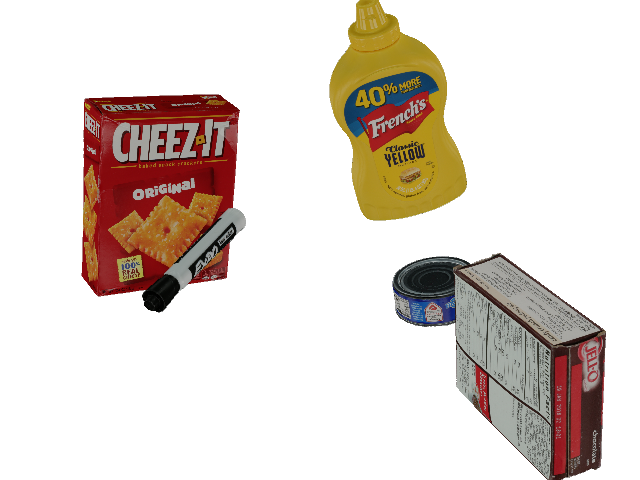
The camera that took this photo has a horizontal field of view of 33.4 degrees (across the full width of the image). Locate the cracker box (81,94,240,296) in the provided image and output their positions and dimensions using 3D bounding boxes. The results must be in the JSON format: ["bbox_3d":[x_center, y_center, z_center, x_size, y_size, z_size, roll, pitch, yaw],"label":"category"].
[{"bbox_3d":[-0.182,-0.052,1.210,0.163,0.214,0.072,-6,25,-29],"label":"cracker box"}]

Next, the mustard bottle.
[{"bbox_3d":[0.059,-0.111,0.882,0.096,0.191,0.058,-15,35,3],"label":"mustard bottle"}]

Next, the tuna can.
[{"bbox_3d":[0.115,0.049,1.060,0.086,0.034,0.086,-9,26,4],"label":"tuna can"}]

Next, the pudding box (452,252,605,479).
[{"bbox_3d":[0.119,0.071,0.620,0.039,0.090,0.114,-14,27,-20],"label":"pudding box"}]

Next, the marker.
[{"bbox_3d":[-0.091,0.014,0.771,0.020,0.020,0.121,0,31,31],"label":"marker"}]
